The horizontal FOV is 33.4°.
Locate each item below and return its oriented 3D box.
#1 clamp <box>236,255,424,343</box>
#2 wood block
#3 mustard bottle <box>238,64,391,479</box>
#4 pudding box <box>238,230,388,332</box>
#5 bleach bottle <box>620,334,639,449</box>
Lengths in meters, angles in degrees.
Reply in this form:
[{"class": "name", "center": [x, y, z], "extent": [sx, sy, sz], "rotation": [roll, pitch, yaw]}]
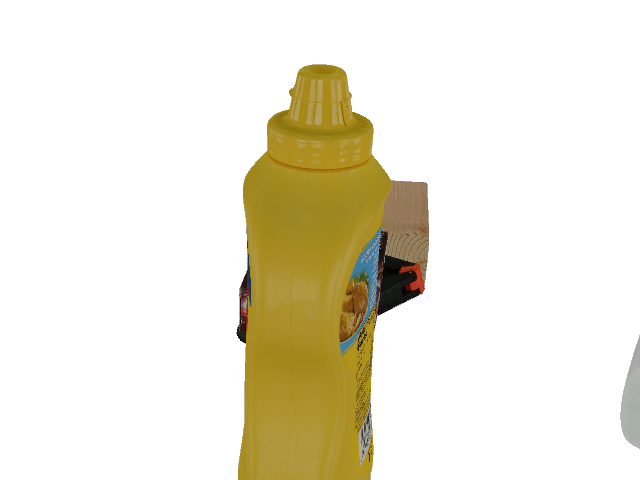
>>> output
[{"class": "clamp", "center": [0.005, 0.050, 0.969], "extent": [0.172, 0.039, 0.120], "rotation": [-4, 41, 22]}, {"class": "wood block", "center": [0.116, -0.012, 1.615], "extent": [0.091, 0.090, 0.206], "rotation": [4, 25, 3]}, {"class": "mustard bottle", "center": [-0.003, 0.023, 0.439], "extent": [0.058, 0.192, 0.096], "rotation": [8, 25, 10]}, {"class": "pudding box", "center": [-0.003, 0.027, 0.737], "extent": [0.090, 0.039, 0.113], "rotation": [7, 25, 5]}, {"class": "bleach bottle", "center": [0.274, 0.066, 0.727], "extent": [0.103, 0.068, 0.250], "rotation": [11, 23, 22]}]
